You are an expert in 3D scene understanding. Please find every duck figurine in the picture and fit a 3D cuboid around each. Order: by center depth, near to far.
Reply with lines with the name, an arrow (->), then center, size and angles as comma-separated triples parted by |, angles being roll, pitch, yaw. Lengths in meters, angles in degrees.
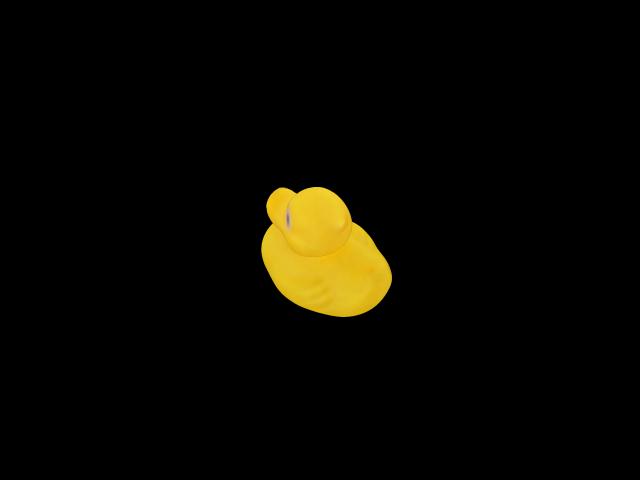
duck figurine -> 0.004, 0.001, 0.400 | 0.104, 0.086, 0.078 | 32, 64, 18
